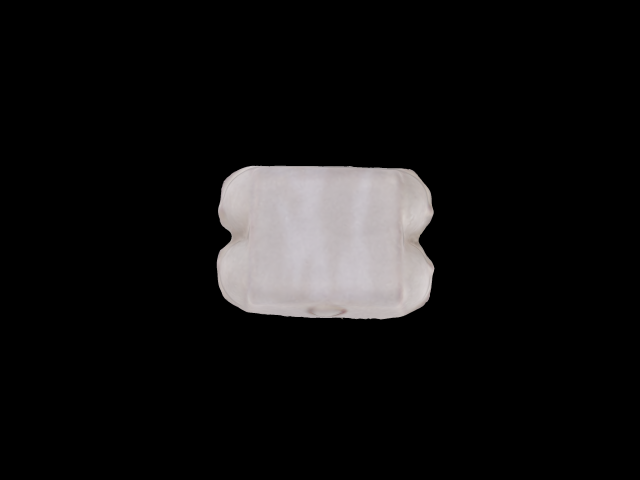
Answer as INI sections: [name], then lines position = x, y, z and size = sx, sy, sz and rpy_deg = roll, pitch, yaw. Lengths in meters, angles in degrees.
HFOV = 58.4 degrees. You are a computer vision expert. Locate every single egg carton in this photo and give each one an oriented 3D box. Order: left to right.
[egg carton]
position = 0.004, 0.001, 0.400
size = 0.150, 0.069, 0.107
rpy_deg = 0, 81, 0
